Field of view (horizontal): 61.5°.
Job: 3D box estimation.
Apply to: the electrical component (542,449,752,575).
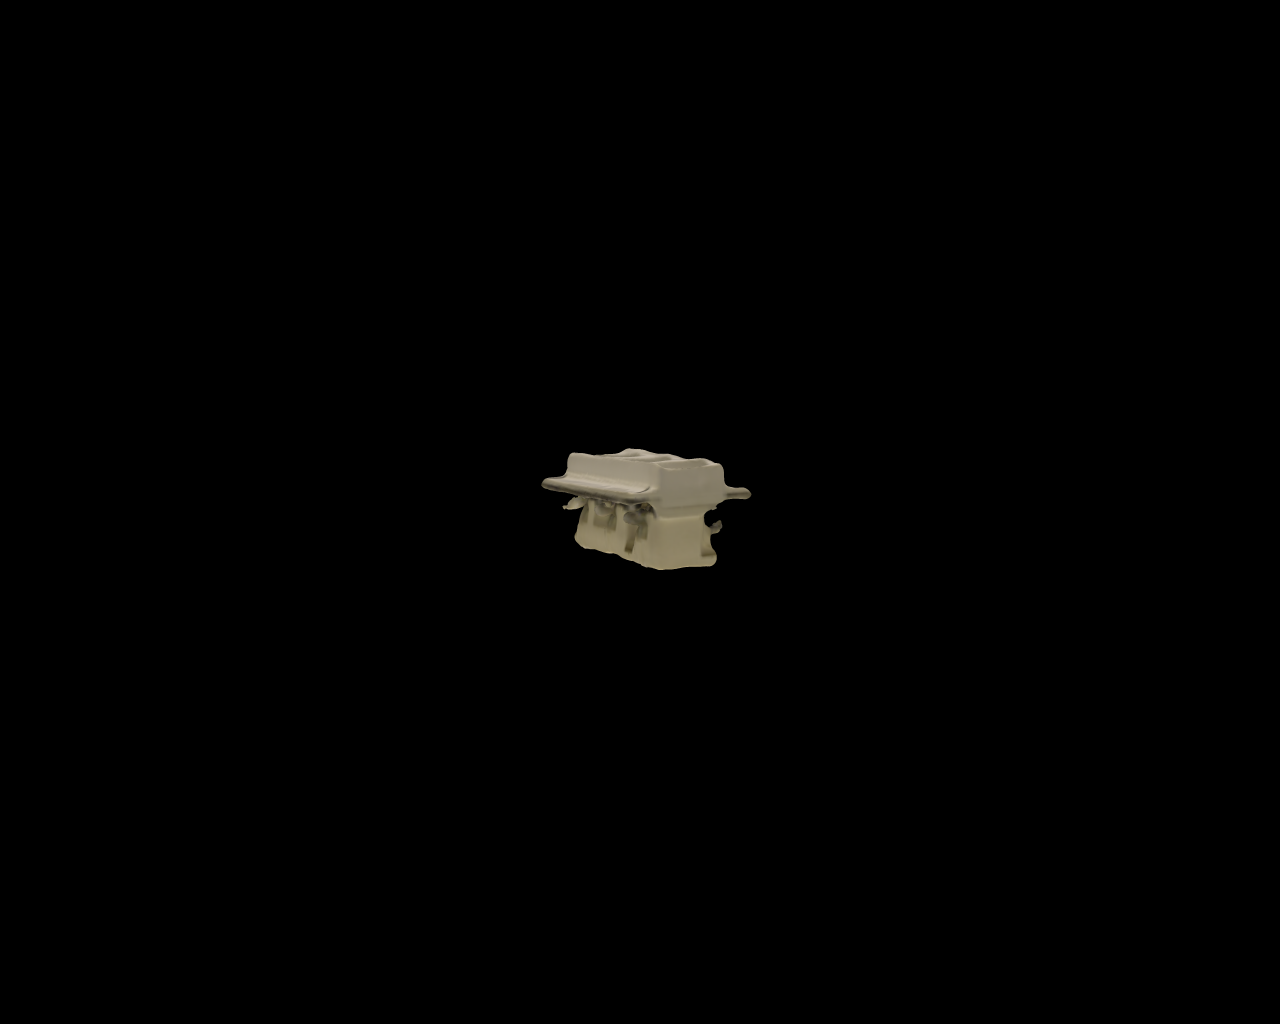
[{"bbox_3d":[0.001,-0.003,0.650,0.079,0.063,0.121,-4,8,-27],"label":"electrical component"}]
